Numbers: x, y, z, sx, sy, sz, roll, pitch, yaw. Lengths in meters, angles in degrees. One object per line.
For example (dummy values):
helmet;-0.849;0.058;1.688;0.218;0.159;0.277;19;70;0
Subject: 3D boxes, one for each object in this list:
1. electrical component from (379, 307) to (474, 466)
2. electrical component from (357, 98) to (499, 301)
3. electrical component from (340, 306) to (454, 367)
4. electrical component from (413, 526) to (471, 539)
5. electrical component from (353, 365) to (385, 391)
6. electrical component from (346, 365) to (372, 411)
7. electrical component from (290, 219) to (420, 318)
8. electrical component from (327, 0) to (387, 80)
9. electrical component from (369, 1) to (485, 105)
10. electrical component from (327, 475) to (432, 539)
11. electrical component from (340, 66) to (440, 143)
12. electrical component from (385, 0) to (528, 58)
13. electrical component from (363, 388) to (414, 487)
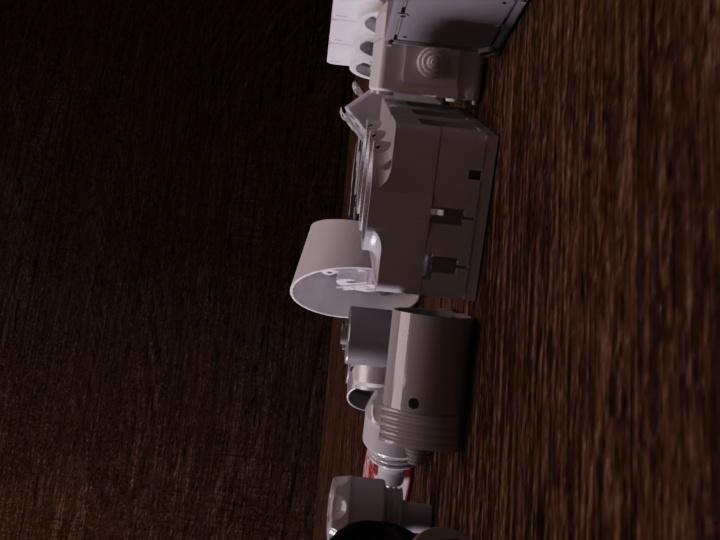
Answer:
electrical component;0.034;0.063;0.568;0.043;0.043;0.081;-130;46;-86
electrical component;0.033;-0.047;0.627;0.150;0.062;0.089;-96;13;-76
electrical component;0.021;0.041;0.643;0.044;0.065;0.044;-174;90;-87
electrical component;0.032;0.146;0.489;0.065;0.044;0.044;106;170;-47
electrical component;0.019;0.066;0.841;0.045;0.045;0.055;160;115;-87
electrical component;0.010;0.092;0.960;0.079;0.044;0.077;99;176;-51
electrical component;0.000;0.000;0.828;0.099;0.099;0.064;109;172;-77
electrical component;0.025;-0.190;0.786;0.150;0.089;0.061;118;157;-82
electrical component;0.041;-0.134;0.647;0.096;0.062;0.061;-102;18;-80
electrical component;0.012;0.147;0.648;0.043;0.062;0.043;-174;90;-87
electrical component;0.024;-0.115;0.788;0.081;0.064;0.042;54;175;3
electrical component;0.048;-0.150;0.546;0.096;0.062;0.061;116;160;-81
electrical component;0.023;0.110;0.694;0.043;0.043;0.062;-92;7;-67
